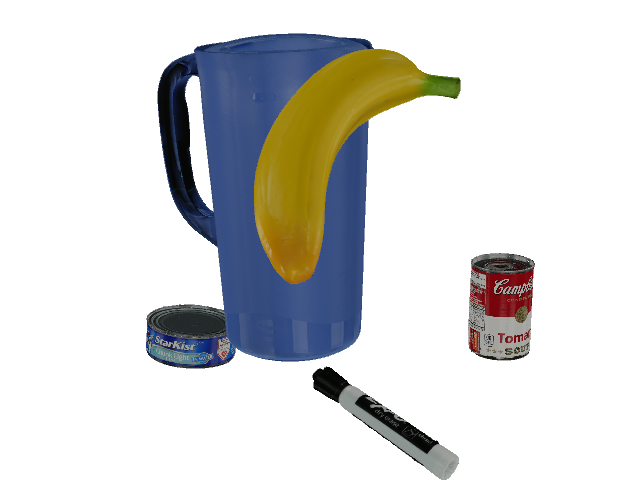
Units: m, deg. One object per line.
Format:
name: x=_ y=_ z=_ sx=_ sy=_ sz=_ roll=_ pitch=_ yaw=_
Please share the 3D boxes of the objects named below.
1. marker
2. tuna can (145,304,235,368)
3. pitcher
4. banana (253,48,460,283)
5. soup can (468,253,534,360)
marker: x=0.041 y=0.121 z=0.723 sx=0.121 sy=0.020 sz=0.020 roll=32 pitch=18 yaw=32
tuna can: x=-0.121 y=0.090 z=1.002 sx=0.086 sy=0.034 sz=0.086 roll=5 pitch=15 yaw=-1
pitcher: x=-0.035 y=-0.037 z=0.827 sx=0.144 sy=0.243 sz=0.149 roll=-8 pitch=16 yaw=-24
banana: x=0.008 y=-0.054 z=0.560 sx=0.070 sy=0.037 sz=0.197 roll=22 pitch=46 yaw=19
soup can: x=0.196 y=0.072 z=1.163 sx=0.068 sy=0.102 sz=0.068 roll=0 pitch=15 yaw=0
